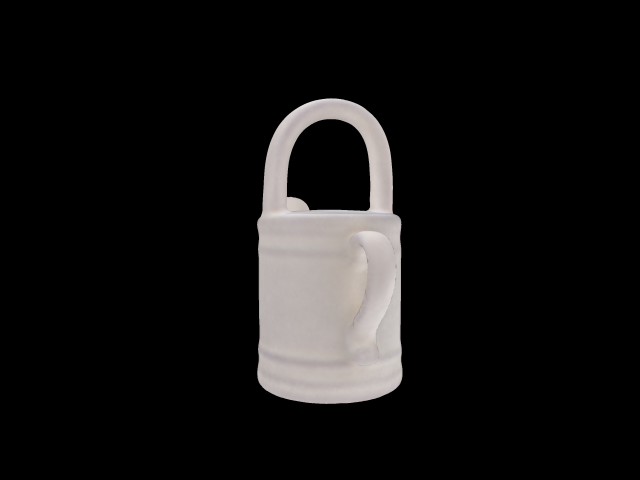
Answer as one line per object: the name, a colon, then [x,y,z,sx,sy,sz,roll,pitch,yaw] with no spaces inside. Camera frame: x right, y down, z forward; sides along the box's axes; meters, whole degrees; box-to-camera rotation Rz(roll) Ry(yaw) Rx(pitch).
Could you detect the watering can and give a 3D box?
watering can: [0.002,0.001,0.399,0.101,0.194,0.172,-3,4,-44]
